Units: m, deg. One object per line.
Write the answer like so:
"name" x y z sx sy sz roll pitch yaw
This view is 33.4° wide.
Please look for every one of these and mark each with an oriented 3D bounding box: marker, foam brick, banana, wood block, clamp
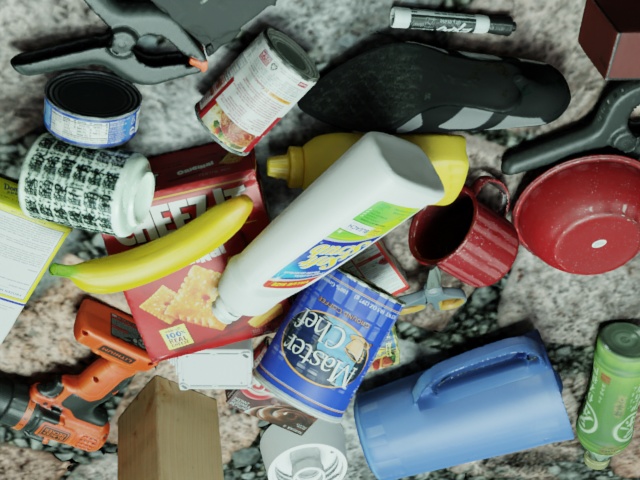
"marker" 0.125 -0.203 0.994 0.121 0.020 0.020 2 128 -12
"foam brick" 0.282 -0.190 0.997 0.051 0.078 0.053 -3 131 -9
"banana" -0.149 0.011 1.000 0.198 0.037 0.069 -22 164 1
"wood block" -0.168 0.267 1.193 0.090 0.206 0.090 27 119 -28
"clamp" -0.178 -0.189 0.936 0.171 0.039 0.120 4 132 -21
"clamp" 0.313 -0.102 1.099 0.164 0.036 0.210 31 121 -31

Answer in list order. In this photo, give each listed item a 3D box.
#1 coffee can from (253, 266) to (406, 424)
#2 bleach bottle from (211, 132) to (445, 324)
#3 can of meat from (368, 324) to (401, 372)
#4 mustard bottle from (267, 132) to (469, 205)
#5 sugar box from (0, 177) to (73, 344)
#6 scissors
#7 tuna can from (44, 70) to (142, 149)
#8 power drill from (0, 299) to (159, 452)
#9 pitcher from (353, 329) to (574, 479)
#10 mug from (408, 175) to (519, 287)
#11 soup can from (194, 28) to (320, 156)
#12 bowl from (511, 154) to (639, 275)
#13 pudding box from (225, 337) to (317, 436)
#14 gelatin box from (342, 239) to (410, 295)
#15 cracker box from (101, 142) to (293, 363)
"coffee can" 0.009 0.100 1.086 0.102 0.103 0.140 28 92 -29
"bleach bottle" -0.007 0.001 1.010 0.251 0.068 0.102 -40 151 27
"can of meat" 0.043 0.117 1.193 0.084 0.057 0.102 -16 160 -3
"mustard bottle" 0.043 -0.070 1.052 0.191 0.058 0.096 1 158 -9
"sugar box" -0.327 0.022 1.073 0.093 0.048 0.176 24 124 -26
"scissors" 0.103 0.057 1.137 0.096 0.016 0.201 -14 164 17
"tuna can" -0.204 -0.117 0.957 0.086 0.086 0.034 4 126 -14
"power drill" -0.280 0.148 1.176 0.184 0.057 0.188 27 122 -32
"pitcher" 0.164 0.195 1.253 0.243 0.145 0.149 -18 95 8
"mug" 0.159 -0.012 1.117 0.081 0.093 0.117 29 89 -34
"soup can" -0.058 -0.136 0.982 0.068 0.068 0.102 33 115 -31
"bowl" 0.286 -0.013 1.118 0.162 0.055 0.162 -2 136 -3
"pudding box" -0.041 0.172 1.249 0.113 0.039 0.090 26 119 -27
"gelatin box" 0.046 0.034 1.162 0.073 0.030 0.089 -27 130 13
"cracker box" -0.124 0.015 1.087 0.164 0.072 0.213 -13 129 0
